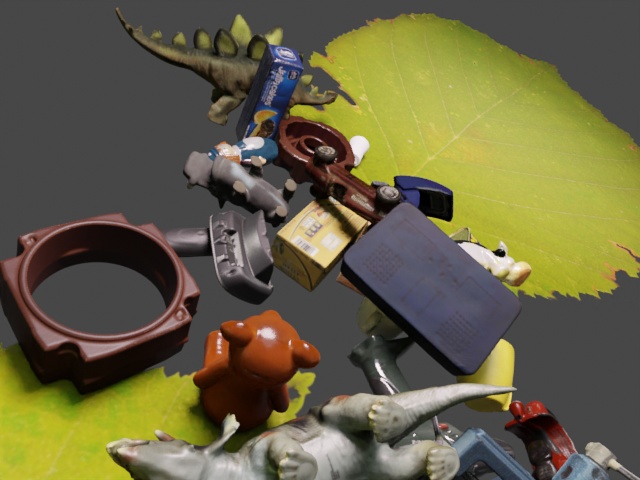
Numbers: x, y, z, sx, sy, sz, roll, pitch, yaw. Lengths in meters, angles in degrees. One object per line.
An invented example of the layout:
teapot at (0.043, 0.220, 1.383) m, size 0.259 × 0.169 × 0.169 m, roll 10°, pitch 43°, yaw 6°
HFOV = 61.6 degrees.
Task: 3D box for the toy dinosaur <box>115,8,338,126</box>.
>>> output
toy dinosaur at (-0.159, -0.329, 1.049) m, size 0.471 × 0.198 × 0.105 m, roll 2°, pitch 44°, yaw -30°

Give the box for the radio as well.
radio at (0.151, 0.065, 0.743) m, size 0.230 × 0.073 × 0.131 m, roll 43°, pitch 80°, yaw 9°

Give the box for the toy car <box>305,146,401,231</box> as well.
toy car at (0.050, -0.074, 0.859) m, size 0.053 × 0.089 × 0.202 m, roll -24°, pitch 51°, yaw -38°

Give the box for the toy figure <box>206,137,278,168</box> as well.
toy figure at (-0.151, -0.155, 0.984) m, size 0.154 × 0.057 × 0.064 m, roll -17°, pitch 19°, yaw -38°

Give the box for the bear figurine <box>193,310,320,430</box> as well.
bear figurine at (-0.075, 0.131, 0.620) m, size 0.120 × 0.195 × 0.132 m, roll 16°, pitch 41°, yaw -9°

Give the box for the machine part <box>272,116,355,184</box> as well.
machine part at (-0.016, -0.177, 1.079) m, size 0.179 × 0.056 × 0.179 m, roll 16°, pitch 41°, yaw -15°

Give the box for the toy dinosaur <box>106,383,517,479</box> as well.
toy dinosaur at (0.000, 0.219, 0.560) m, size 0.405 × 0.192 × 0.131 m, roll -8°, pitch 91°, yaw -28°

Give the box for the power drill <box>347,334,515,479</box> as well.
power drill at (0.136, 0.230, 0.735) m, size 0.232 × 0.086 × 0.207 m, roll 0°, pitch 55°, yaw -29°

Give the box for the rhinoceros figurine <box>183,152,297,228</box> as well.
rhinoceros figurine at (-0.131, -0.088, 0.887) m, size 0.190 × 0.112 × 0.073 m, roll 27°, pitch 68°, yaw -21°

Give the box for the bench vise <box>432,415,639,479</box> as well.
bench vise at (0.227, 0.288, 0.606) m, size 0.240 × 0.223 × 0.129 m, roll 44°, pitch 6°, yaw -11°

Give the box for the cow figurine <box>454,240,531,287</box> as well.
cow figurine at (0.254, 0.038, 0.860) m, size 0.167 × 0.068 × 0.098 m, roll 2°, pitch 40°, yaw -29°

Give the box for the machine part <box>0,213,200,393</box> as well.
machine part at (-0.268, 0.067, 0.665) m, size 0.201 × 0.087 × 0.201 m, roll -20°, pitch 60°, yaw -39°

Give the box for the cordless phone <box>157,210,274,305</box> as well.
cordless phone at (-0.165, 0.025, 0.786) m, size 0.184 × 0.088 × 0.147 m, roll -3°, pitch 49°, yaw -16°

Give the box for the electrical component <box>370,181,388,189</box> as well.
electrical component at (0.076, -0.071, 0.970) m, size 0.075 × 0.119 × 0.048 m, roll 1°, pitch 46°, yaw -24°

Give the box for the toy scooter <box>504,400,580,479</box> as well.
toy scooter at (0.308, 0.291, 0.735) m, size 0.135 × 0.075 × 0.184 m, roll 43°, pitch 26°, yaw -32°

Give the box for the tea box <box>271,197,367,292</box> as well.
tea box at (-0.002, -0.003, 0.896) m, size 0.098 × 0.068 × 0.169 m, roll 36°, pitch 40°, yaw 9°

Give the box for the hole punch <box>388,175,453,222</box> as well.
hole punch at (0.182, -0.064, 0.988) m, size 0.092 × 0.142 × 0.116 m, roll -41°, pitch 63°, yaw -5°

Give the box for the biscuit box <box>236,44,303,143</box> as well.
biscuit box at (-0.098, -0.259, 1.004) m, size 0.059 × 0.202 × 0.063 m, roll 6°, pitch 46°, yaw -26°
